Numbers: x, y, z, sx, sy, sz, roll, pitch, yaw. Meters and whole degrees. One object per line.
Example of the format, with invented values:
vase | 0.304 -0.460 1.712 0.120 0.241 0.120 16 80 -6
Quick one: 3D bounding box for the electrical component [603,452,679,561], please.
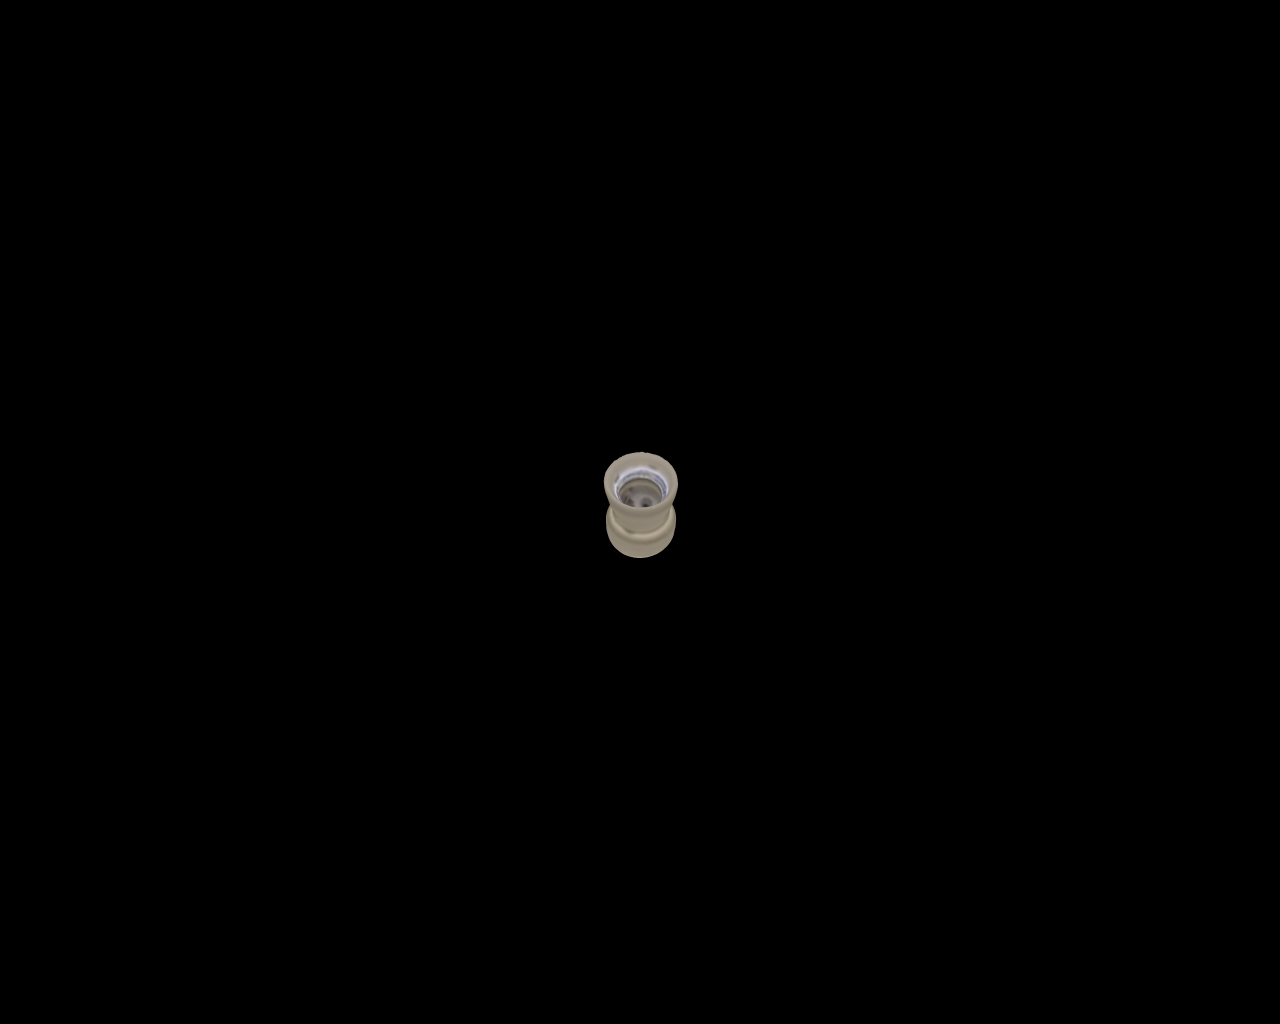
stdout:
electrical component | 0.001 -0.003 0.650 0.045 0.045 0.055 0 -37 0
